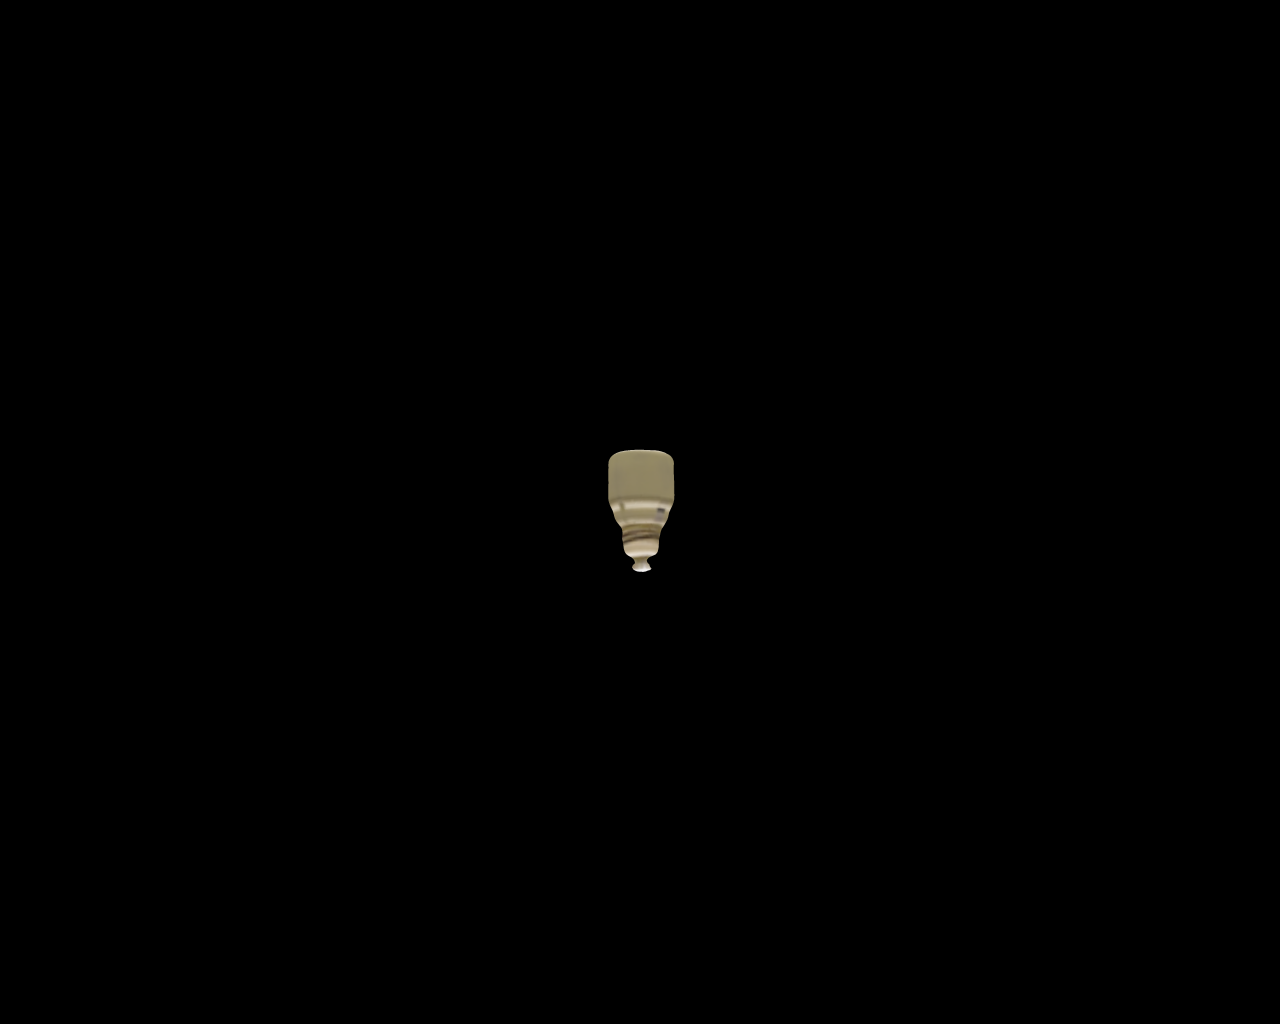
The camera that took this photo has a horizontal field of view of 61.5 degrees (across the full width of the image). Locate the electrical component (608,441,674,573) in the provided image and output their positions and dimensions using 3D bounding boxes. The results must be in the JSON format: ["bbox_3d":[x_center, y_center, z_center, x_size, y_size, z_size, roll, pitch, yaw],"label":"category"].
[{"bbox_3d":[0.001,-0.003,0.650,0.040,0.078,0.040,0,-9,0],"label":"electrical component"}]
